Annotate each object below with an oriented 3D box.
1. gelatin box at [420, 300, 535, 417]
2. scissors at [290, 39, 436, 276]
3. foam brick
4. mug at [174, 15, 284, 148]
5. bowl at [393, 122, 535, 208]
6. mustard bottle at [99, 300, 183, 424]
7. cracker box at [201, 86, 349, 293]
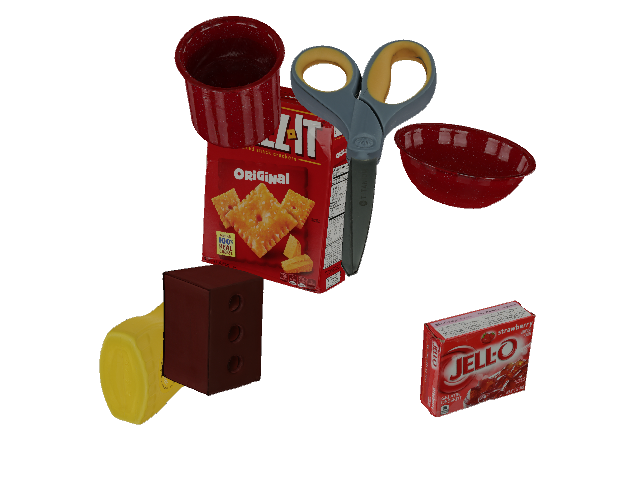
[{"bbox_3d":[0.123,0.093,0.844,0.089,0.073,0.030,-12,31,-24],"label":"gelatin box"},{"bbox_3d":[0.008,-0.058,0.596,0.096,0.016,0.201,14,45,16],"label":"scissors"},{"bbox_3d":[-0.076,0.061,0.751,0.051,0.078,0.052,13,17,43],"label":"foam brick"},{"bbox_3d":[-0.077,-0.144,0.939,0.093,0.117,0.081,-4,-37,-2],"label":"mug"},{"bbox_3d":[0.158,-0.080,1.207,0.162,0.055,0.162,8,26,-4],"label":"bowl"},{"bbox_3d":[-0.138,0.099,1.059,0.058,0.096,0.191,10,23,26],"label":"mustard bottle"},{"bbox_3d":[-0.048,-0.062,1.210,0.164,0.214,0.072,15,23,26],"label":"cracker box"}]
